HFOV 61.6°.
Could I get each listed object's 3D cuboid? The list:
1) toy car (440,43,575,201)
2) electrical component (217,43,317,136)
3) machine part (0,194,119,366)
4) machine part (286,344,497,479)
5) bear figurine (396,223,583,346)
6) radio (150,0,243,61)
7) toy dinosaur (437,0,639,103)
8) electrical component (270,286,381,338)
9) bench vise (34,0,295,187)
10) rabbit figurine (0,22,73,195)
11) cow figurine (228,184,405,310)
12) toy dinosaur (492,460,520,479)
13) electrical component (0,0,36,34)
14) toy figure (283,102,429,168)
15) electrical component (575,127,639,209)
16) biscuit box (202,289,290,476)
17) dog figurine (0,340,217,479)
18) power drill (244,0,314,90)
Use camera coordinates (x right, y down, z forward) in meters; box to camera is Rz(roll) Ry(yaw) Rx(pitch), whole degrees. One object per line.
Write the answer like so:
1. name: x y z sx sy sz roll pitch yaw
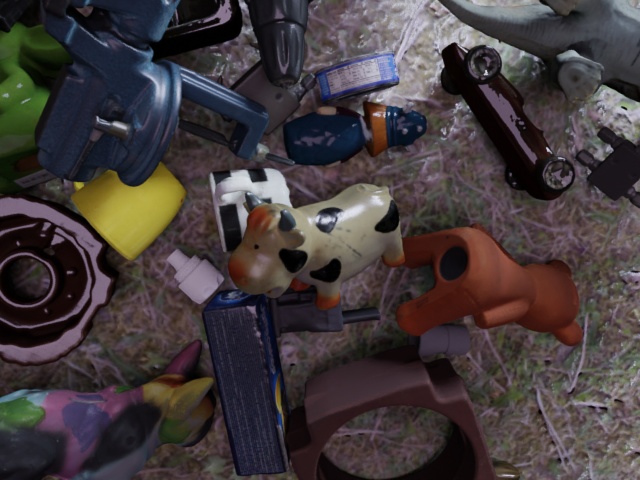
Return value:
1. toy car: 0.201 -0.129 0.578 0.053 0.089 0.202 -36 97 3
2. electrical component: -0.064 -0.161 0.577 0.078 0.045 0.102 40 94 -29
3. machine part: -0.307 0.040 0.569 0.179 0.056 0.179 -1 97 -12
4. machine part: 0.078 0.231 0.599 0.201 0.087 0.200 -21 109 3
5. bear figurine: 0.195 0.056 0.602 0.195 0.132 0.120 21 58 -35
6. radio: -0.160 -0.307 0.534 0.131 0.073 0.229 -10 99 -2
7. toy dinosaur: 0.312 -0.190 0.556 0.405 0.192 0.131 30 111 8
8. electrical component: 0.006 0.072 0.596 0.119 0.075 0.047 -7 98 1
9. bench vise: -0.135 -0.136 0.487 0.240 0.129 0.223 17 105 -39
10. rabbit figurine: -0.297 -0.153 0.526 0.159 0.121 0.170 -23 84 -1
11. cow figurine: -0.001 -0.002 0.528 0.195 0.086 0.127 -26 127 -30
12. toy dinosaur: 0.229 0.381 0.640 0.472 0.105 0.198 12 100 -1
13. electrical component: -0.317 -0.274 0.509 0.115 0.058 0.134 19 69 8
14. toy figure: 0.039 -0.118 0.582 0.154 0.064 0.058 -11 60 -7
15. electrical component: 0.340 -0.080 0.604 0.094 0.063 0.021 46 48 14
16. biscuit box: -0.076 0.155 0.598 0.063 0.059 0.202 -7 102 7
17. dog figurine: -0.219 0.184 0.570 0.219 0.109 0.191 -40 121 -4
18. power drill: 0.021 -0.277 0.540 0.207 0.086 0.232 -15 84 1
